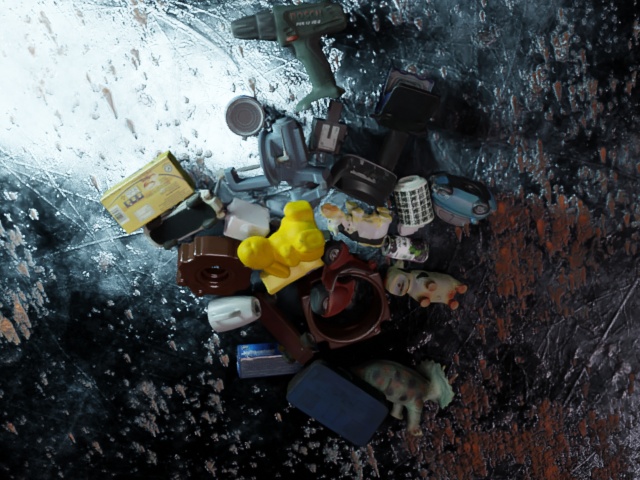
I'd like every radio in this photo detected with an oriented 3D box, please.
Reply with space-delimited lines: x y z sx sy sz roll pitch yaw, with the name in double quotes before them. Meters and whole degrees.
"radio" 0.045 0.381 1.294 0.229 0.073 0.131 34 101 -8

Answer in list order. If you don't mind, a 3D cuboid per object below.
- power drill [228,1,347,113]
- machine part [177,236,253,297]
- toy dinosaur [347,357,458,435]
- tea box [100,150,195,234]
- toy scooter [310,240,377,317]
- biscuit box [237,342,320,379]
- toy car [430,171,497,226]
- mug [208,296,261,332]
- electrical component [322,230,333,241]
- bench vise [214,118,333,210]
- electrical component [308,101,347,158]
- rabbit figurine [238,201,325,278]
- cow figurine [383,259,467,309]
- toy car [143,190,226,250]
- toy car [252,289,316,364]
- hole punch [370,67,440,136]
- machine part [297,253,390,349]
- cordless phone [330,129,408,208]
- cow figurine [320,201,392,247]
"power drill" -0.046 -0.369 1.089 0.232 0.086 0.207 -20 105 -5
"machine part" -0.231 0.062 1.183 0.179 0.056 0.179 -4 142 -3
"toy dinosaur" 0.181 0.368 1.386 0.405 0.131 0.192 20 93 -12
"tea box" -0.360 -0.101 1.131 0.170 0.068 0.098 -31 113 1
"toy scooter" 0.056 0.087 1.184 0.135 0.075 0.183 2 111 -23
"biscuit box" -0.103 0.293 1.330 0.203 0.059 0.062 -2 112 -10
"toy car" 0.319 -0.085 1.245 0.162 0.109 0.102 17 125 -7
"mug" -0.196 0.162 1.225 0.107 0.109 0.080 -13 84 16
"electrical component" -0.003 -0.004 1.217 0.063 0.094 0.021 -5 117 -5
"bench vise" -0.101 -0.138 1.144 0.241 0.129 0.223 -9 123 15
"electrical component" 0.017 -0.241 1.158 0.075 0.048 0.119 5 109 -13
"rabbit figurine" -0.087 0.011 1.111 0.173 0.162 0.122 -19 70 -16
"cow figurine" 0.241 0.104 1.301 0.195 0.127 0.085 7 110 -28
"toy car" -0.292 -0.042 1.148 0.202 0.056 0.073 -25 115 22
"toy car" -0.092 0.205 1.272 0.202 0.053 0.089 47 109 3
"hole punch" 0.185 -0.299 1.157 0.142 0.092 0.115 11 137 -17
"machine part" 0.058 0.148 1.291 0.201 0.087 0.200 -17 113 -2
"cordless phone" 0.114 -0.176 1.192 0.146 0.089 0.184 22 94 -20
"cow figurine" 0.076 -0.035 1.239 0.167 0.068 0.098 8 116 -12
